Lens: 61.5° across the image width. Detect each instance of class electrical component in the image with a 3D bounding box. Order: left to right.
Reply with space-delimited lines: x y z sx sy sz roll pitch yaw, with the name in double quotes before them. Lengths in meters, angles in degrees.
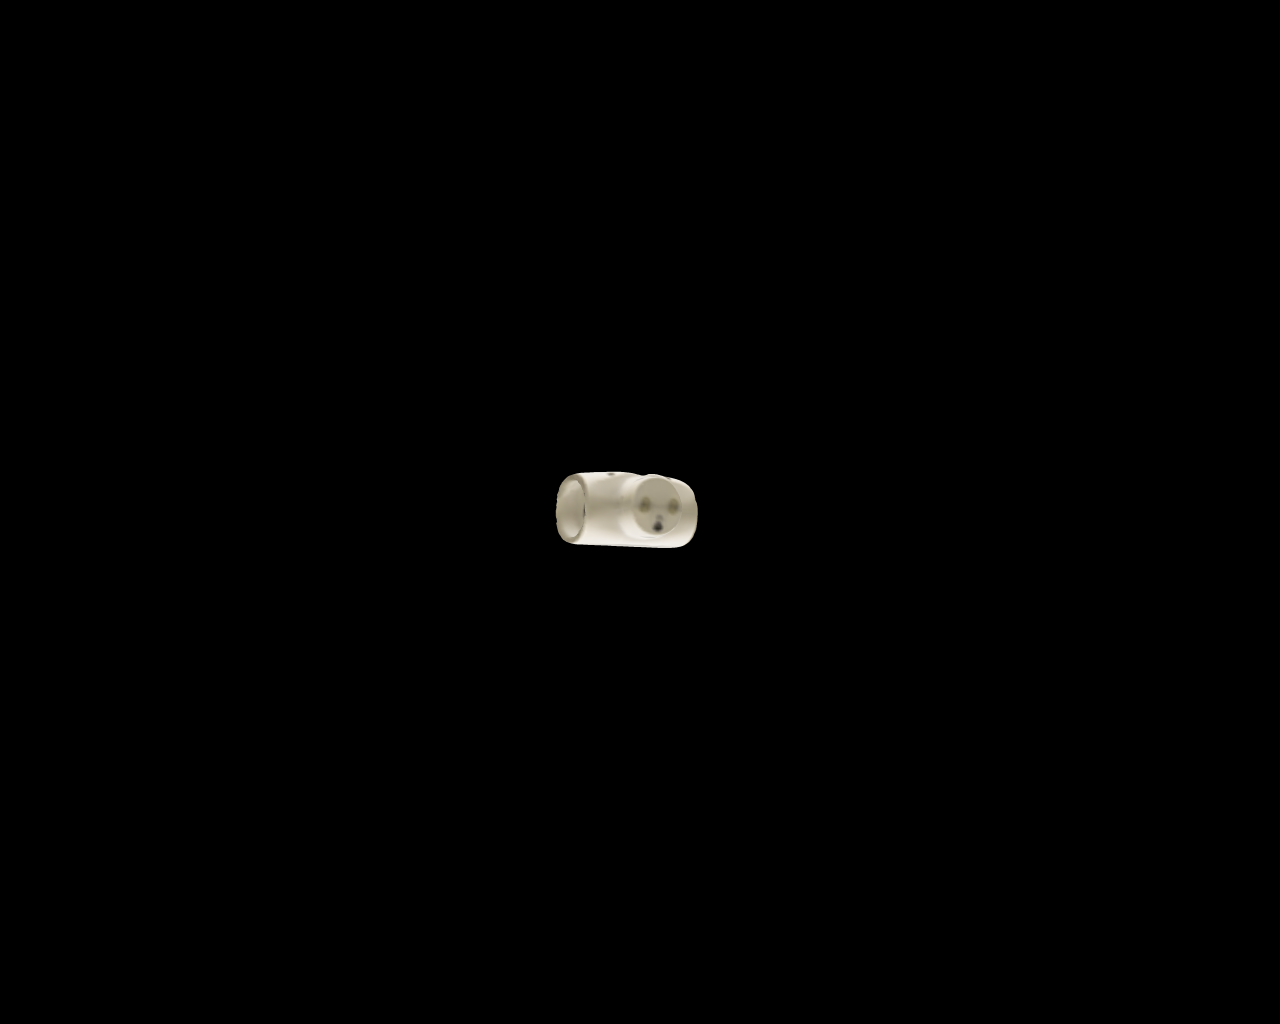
"electrical component" 0.001 -0.003 0.650 0.077 0.043 0.079 4 -7 -29
